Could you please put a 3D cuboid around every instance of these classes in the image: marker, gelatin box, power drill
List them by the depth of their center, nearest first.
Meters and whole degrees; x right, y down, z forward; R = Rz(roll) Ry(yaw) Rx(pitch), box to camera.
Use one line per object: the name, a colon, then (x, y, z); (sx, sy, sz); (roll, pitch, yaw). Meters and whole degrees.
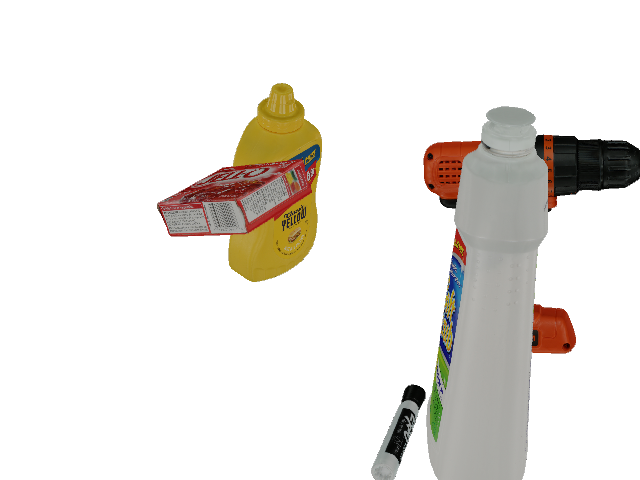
gelatin box: (-0.063, -0.031, 0.774); (0.089, 0.030, 0.073); (-1, 24, 44)
marker: (0.065, 0.152, 0.860); (0.020, 0.020, 0.121); (0, 24, 19)
power drill: (0.183, 0.002, 0.924); (0.184, 0.188, 0.057); (0, 13, 14)

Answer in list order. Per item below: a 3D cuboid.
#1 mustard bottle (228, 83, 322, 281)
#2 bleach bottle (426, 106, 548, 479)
mustard bottle: (-0.039, -0.058, 0.970); (0.058, 0.192, 0.096); (34, 48, 29)
bleach bottle: (0.108, 0.034, 0.676); (0.068, 0.251, 0.102); (2, 29, 3)
